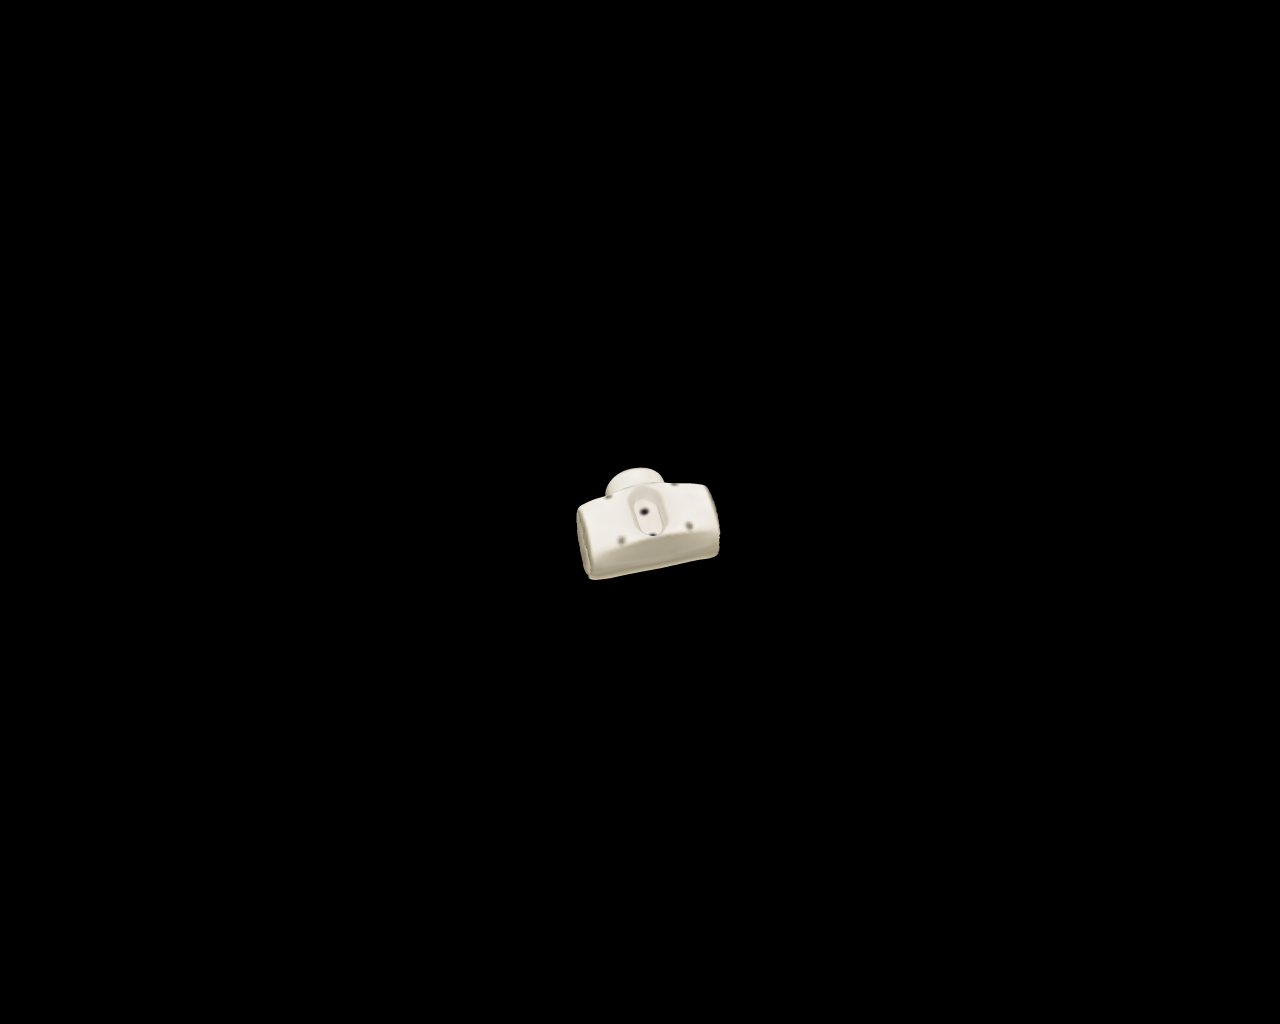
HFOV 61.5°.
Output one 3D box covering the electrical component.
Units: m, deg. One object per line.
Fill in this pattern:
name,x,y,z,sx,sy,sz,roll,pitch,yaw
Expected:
electrical component,0.001,-0.003,0.650,0.077,0.079,0.043,-10,-36,-7
